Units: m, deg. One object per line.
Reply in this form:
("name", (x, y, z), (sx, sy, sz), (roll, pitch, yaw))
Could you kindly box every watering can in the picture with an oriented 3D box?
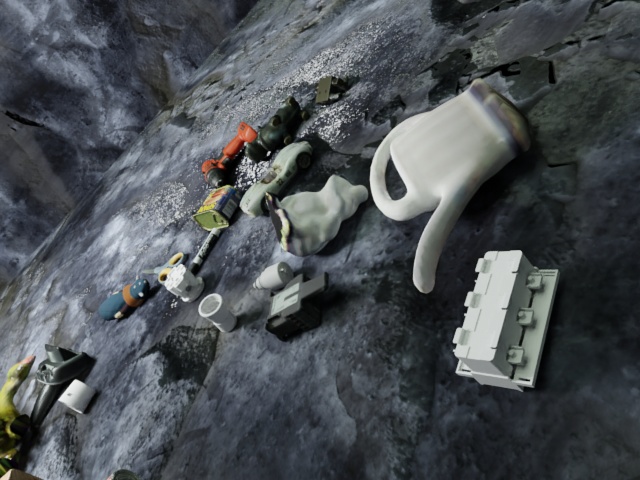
("watering can", (0.171, -0.091, 0.672), (0.222, 0.102, 0.356), (-34, 32, 18))

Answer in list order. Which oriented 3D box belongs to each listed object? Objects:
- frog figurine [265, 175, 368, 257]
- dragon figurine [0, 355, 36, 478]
("frog figurine", (0.003, -0.043, 0.859), (0.160, 0.121, 0.138), (-15, 16, -16))
("dragon figurine", (-0.707, 0.459, 1.130), (0.239, 0.122, 0.417), (143, 137, -61))
